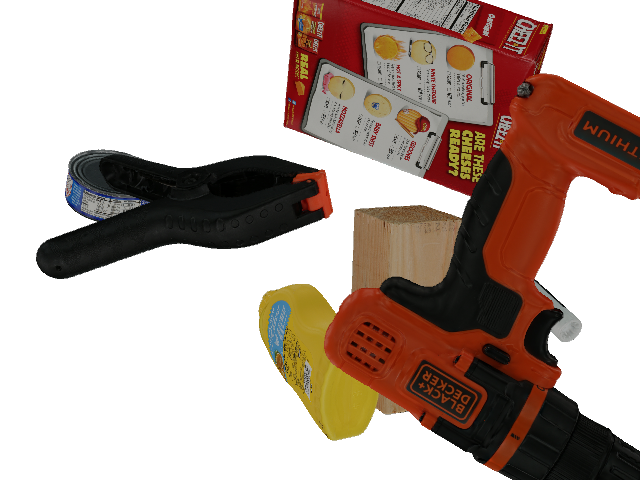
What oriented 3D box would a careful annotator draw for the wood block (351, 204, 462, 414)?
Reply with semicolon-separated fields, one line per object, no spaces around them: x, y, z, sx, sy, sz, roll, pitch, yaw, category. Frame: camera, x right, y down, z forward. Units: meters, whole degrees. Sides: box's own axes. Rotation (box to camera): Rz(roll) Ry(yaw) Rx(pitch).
0.091;0.072;1.159;0.090;0.206;0.091;-4;14;-26;wood block

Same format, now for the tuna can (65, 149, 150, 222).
-0.191;-0.049;0.982;0.086;0.034;0.086;13;29;-7;tuna can

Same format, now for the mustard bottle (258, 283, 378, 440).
-0.012;0.094;0.978;0.058;0.096;0.192;-9;26;-22;mustard bottle

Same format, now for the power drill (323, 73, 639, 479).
0.118;0.027;0.528;0.184;0.188;0.057;30;8;5;power drill

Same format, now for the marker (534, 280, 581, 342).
0.140;0.029;0.749;0.020;0.020;0.121;0;30;-28;marker

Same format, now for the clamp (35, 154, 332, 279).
-0.082;-0.016;0.632;0.172;0.039;0.120;-1;39;24;clamp

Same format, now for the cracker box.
0.080;-0.144;0.945;0.214;0.164;0.072;21;49;12;cracker box
